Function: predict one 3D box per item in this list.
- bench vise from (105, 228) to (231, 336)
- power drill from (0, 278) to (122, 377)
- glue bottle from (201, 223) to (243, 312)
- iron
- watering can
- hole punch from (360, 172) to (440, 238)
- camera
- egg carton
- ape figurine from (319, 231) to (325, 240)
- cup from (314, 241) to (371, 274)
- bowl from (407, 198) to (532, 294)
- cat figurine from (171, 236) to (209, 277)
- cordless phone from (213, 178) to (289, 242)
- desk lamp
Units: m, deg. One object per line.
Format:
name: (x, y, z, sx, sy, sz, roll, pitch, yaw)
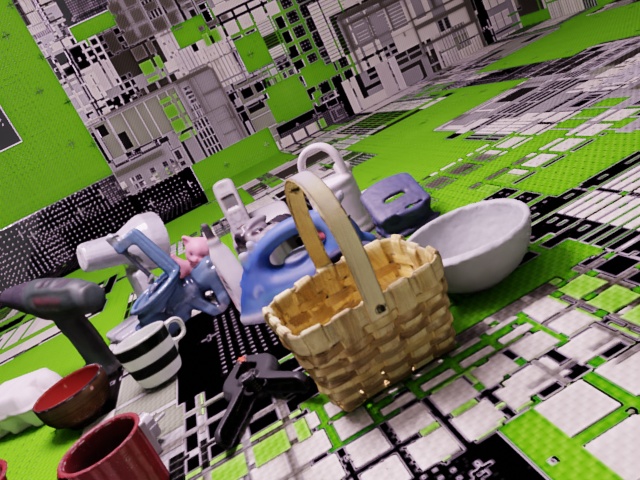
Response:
bench vise: (-0.277, 0.056, 1.049, 0.208, 0.220, 0.121, -34, 18, -24)
power drill: (-0.452, 0.157, 1.025, 0.229, 0.209, 0.076, -17, 19, 30)
glue bottle: (-0.158, 0.047, 0.978, 0.037, 0.173, 0.078, -33, 18, -22)
iron: (-0.040, 0.030, 0.907, 0.258, 0.141, 0.118, -24, 16, 8)
watering can: (0.024, -0.099, 1.115, 0.101, 0.194, 0.173, -24, 16, 8)
hole punch: (0.139, -0.062, 1.009, 0.108, 0.091, 0.101, -28, 16, -5)
camera: (-0.099, -0.010, 1.199, 0.137, 0.101, 0.142, -38, 20, -35)
egg carton: (-0.513, 0.281, 0.983, 0.150, 0.069, 0.107, -22, 17, 16)
ape figurine: (0.009, 0.004, 1.003, 0.077, 0.092, 0.076, -14, 20, 37)
cup: (0.047, 0.059, 0.763, 0.092, 0.095, 0.117, -28, 16, -6)
bowl: (0.188, 0.018, 0.711, 0.167, 0.075, 0.167, -24, 16, 8)
cat figurine: (-0.285, 0.040, 1.300, 0.127, 0.118, 0.067, -17, 19, 30)
cordless phone: (-0.152, -0.068, 1.310, 0.147, 0.185, 0.094, -27, 16, -1)
desk lamp: (-0.386, 0.071, 1.184, 0.204, 0.214, 0.117, -38, 20, -34)
